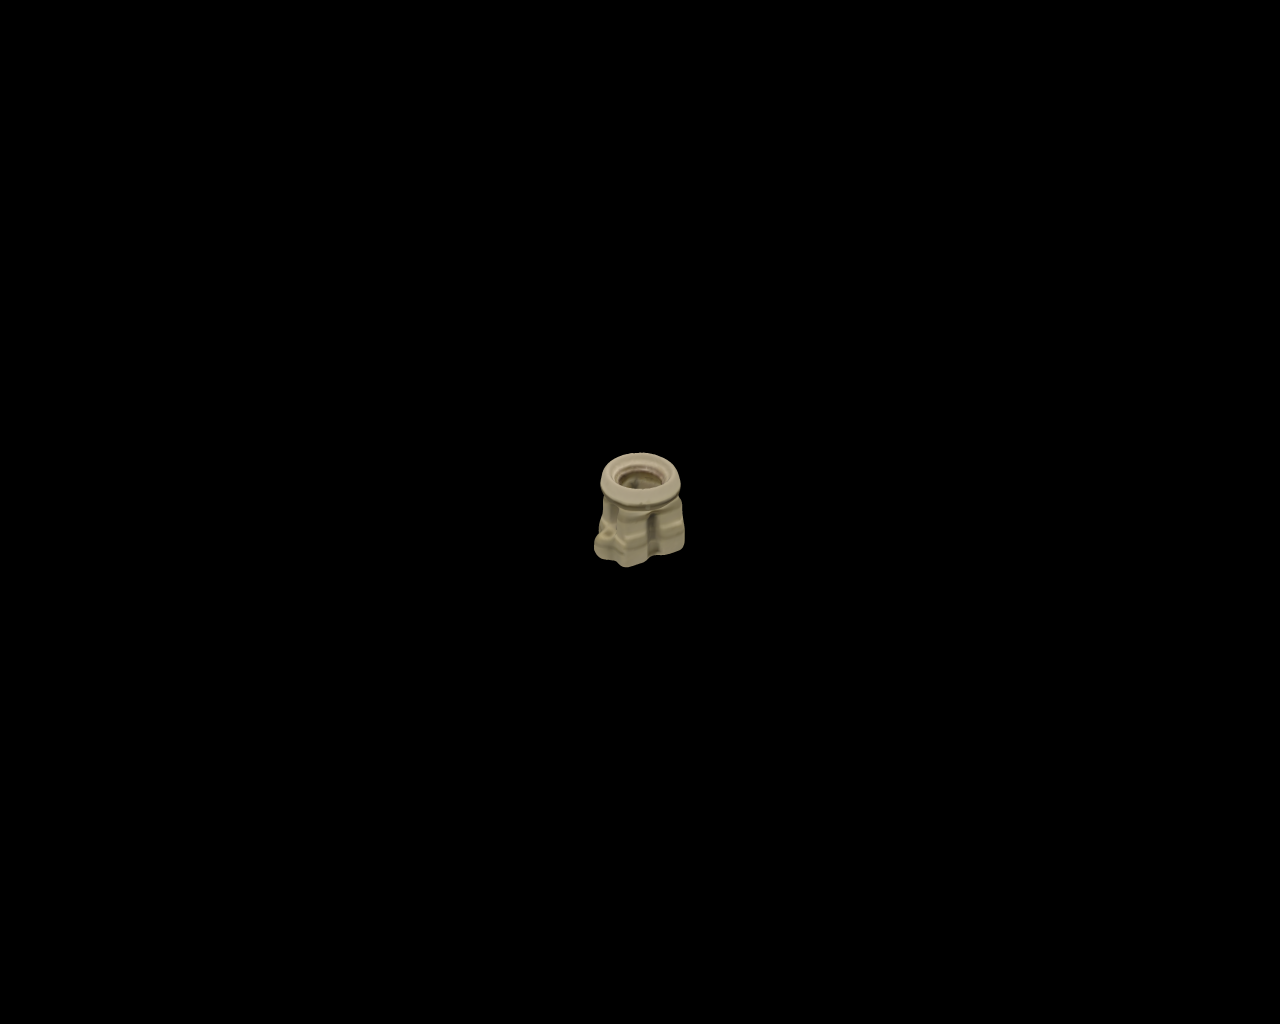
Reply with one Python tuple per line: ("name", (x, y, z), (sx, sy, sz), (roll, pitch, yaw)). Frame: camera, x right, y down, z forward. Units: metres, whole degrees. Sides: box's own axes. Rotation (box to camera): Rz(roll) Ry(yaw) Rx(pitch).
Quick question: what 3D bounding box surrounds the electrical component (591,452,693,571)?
("electrical component", (0.001, -0.003, 0.650), (0.066, 0.055, 0.048), (-17, 40, -22))
